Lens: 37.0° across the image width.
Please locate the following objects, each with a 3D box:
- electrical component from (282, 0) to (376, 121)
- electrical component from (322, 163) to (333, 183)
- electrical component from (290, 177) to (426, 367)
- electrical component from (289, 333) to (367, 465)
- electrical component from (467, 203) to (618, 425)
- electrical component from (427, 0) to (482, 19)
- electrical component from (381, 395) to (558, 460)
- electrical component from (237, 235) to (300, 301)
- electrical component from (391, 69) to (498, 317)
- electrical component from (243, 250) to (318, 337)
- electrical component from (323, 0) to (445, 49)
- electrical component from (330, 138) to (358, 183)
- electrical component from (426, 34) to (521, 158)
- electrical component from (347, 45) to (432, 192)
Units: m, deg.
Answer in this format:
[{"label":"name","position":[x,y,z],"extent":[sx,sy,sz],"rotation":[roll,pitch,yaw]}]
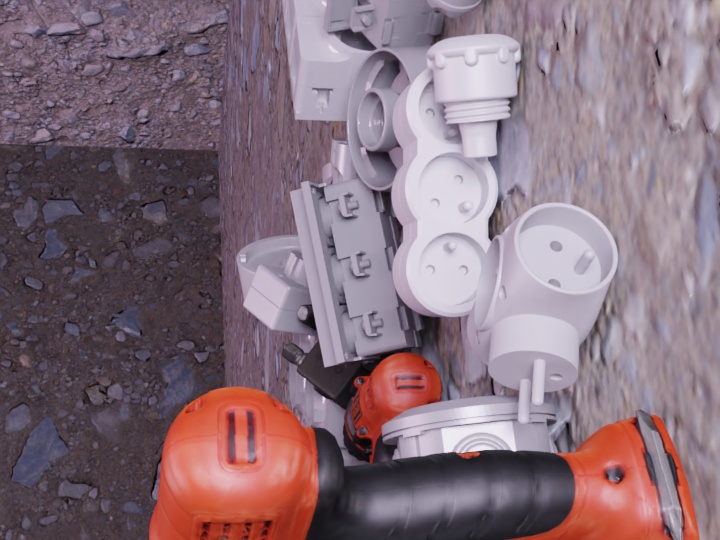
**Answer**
[{"label":"electrical component","position":[-0.007,-0.182,0.792],"extent":[0.061,0.089,0.150],"rotation":[103,164,-48]},{"label":"electrical component","position":[-0.014,-0.070,0.943],"extent":[0.077,0.044,0.079],"rotation":[120,149,-69]},{"label":"electrical component","position":[0.000,0.000,0.735],"extent":[0.079,0.063,0.121],"rotation":[10,-113,-72]},{"label":"electrical component","position":[-0.022,0.100,0.936],"extent":[0.186,0.060,0.105],"rotation":[-107,21,-59]},{"label":"electrical component","position":[0.073,0.025,0.452],"extent":[0.077,0.044,0.079],"rotation":[108,173,-58]},{"label":"electrical component","position":[0.058,-0.169,0.594],"extent":[0.061,0.035,0.035],"rotation":[118,151,-63]},{"label":"electrical component","position":[0.052,0.087,0.491],"extent":[0.080,0.080,0.051],"rotation":[124,142,-71]},{"label":"electrical component","position":[-0.066,0.012,1.066],"extent":[0.108,0.108,0.060],"rotation":[-113,20,-65]},{"label":"electrical component","position":[0.044,-0.042,0.613],"extent":[0.074,0.052,0.138],"rotation":[165,105,-80]},{"label":"electrical component","position":[-0.045,0.009,0.873],"extent":[0.047,0.066,0.076],"rotation":[35,107,45]},{"label":"electrical component","position":[0.025,-0.205,0.687],"extent":[0.063,0.079,0.121],"rotation":[53,148,36]},{"label":"electrical component","position":[0.005,-0.067,0.812],"extent":[0.078,0.058,0.057],"rotation":[-128,42,-73]},{"label":"electrical component","position":[0.060,-0.089,0.556],"extent":[0.048,0.048,0.062],"rotation":[-142,47,-77]},{"label":"electrical component","position":[0.034,-0.096,0.692],"extent":[0.099,0.064,0.099],"rotation":[8,99,62]}]
